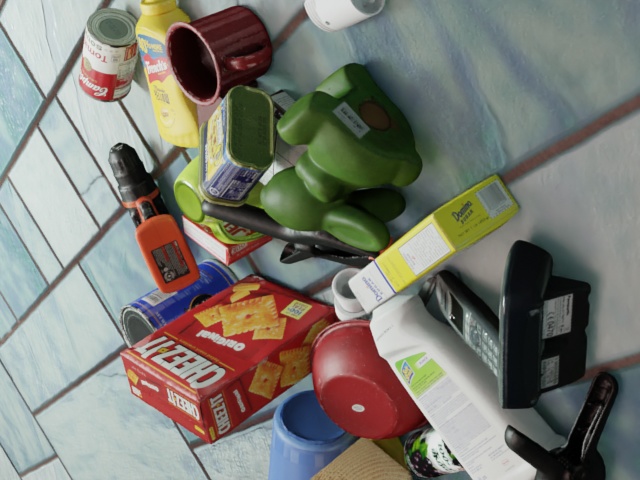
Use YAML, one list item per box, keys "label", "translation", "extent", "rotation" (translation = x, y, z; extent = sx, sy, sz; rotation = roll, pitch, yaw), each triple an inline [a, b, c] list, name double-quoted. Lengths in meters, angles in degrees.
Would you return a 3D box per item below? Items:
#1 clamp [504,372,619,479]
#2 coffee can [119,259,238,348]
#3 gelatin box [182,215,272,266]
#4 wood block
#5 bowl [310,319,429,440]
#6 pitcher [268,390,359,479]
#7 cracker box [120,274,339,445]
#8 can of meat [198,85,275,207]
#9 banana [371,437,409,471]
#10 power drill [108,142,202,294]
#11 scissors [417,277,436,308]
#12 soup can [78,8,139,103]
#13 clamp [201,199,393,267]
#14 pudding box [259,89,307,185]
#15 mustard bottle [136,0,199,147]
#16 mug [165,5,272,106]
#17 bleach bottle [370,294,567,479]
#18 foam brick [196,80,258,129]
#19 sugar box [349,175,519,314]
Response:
- label: "clamp"
  translation: [0.221, 0.209, 0.989]
  extent: [0.039, 0.120, 0.171]
  rotation: [-131, 31, -56]
- label: "coffee can"
  translation: [-0.180, 0.101, 1.418]
  extent: [0.103, 0.140, 0.103]
  rotation: [33, 138, 35]
- label: "gelatin box"
  translation: [-0.112, -0.014, 1.301]
  extent: [0.089, 0.073, 0.030]
  rotation: [34, 139, 34]
- label: "wood block"
  translation: [0.071, 0.349, 1.286]
  extent: [0.091, 0.090, 0.206]
  rotation: [33, 151, 45]
- label: "bowl"
  translation: [0.052, 0.168, 1.186]
  extent: [0.162, 0.055, 0.162]
  rotation: [14, 128, 19]
- label: "pitcher"
  translation: [-0.008, 0.321, 1.366]
  extent: [0.149, 0.144, 0.243]
  rotation: [36, 137, 38]
- label: "cracker box"
  translation: [-0.104, 0.132, 1.275]
  extent: [0.164, 0.213, 0.072]
  rotation: [20, 131, 44]
- label: "can of meat"
  translation: [-0.087, -0.099, 1.114]
  extent: [0.084, 0.057, 0.102]
  rotation: [136, 138, -55]
- label: "banana"
  translation: [0.052, 0.192, 1.265]
  extent: [0.070, 0.037, 0.198]
  rotation: [24, 142, 60]
- label: "power drill"
  translation: [-0.217, -0.025, 1.387]
  extent: [0.184, 0.057, 0.188]
  rotation: [67, 174, -26]
- label: "scissors"
  translation: [0.079, 0.089, 1.181]
  extent: [0.096, 0.016, 0.202]
  rotation: [37, 140, 30]
- label: "soup can"
  translation: [-0.264, -0.231, 1.337]
  extent: [0.068, 0.068, 0.102]
  rotation: [48, 144, 17]
- label: "clamp"
  translation: [-0.008, 0.001, 1.173]
  extent: [0.210, 0.036, 0.164]
  rotation: [10, 165, 32]
- label: "pudding box"
  translation: [-0.031, -0.093, 1.164]
  extent: [0.090, 0.039, 0.113]
  rotation: [41, 144, 28]
- label: "mustard bottle"
  translation: [-0.172, -0.207, 1.242]
  extent: [0.096, 0.058, 0.191]
  rotation: [25, 134, 48]
- label: "mug"
  translation: [-0.098, -0.198, 1.129]
  extent: [0.117, 0.081, 0.093]
  rotation: [14, 126, 48]
- label: "bleach bottle"
  translation: [0.136, 0.141, 1.089]
  extent: [0.251, 0.067, 0.103]
  rotation: [52, 131, 11]
- label: "foam brick"
  translation: [-0.104, -0.145, 1.206]
  extent: [0.051, 0.052, 0.078]
  rotation: [33, 138, 35]
- label: "sugar box"
  translation: [0.104, 0.007, 1.014]
  extent: [0.048, 0.093, 0.176]
  rotation: [58, 147, 4]
